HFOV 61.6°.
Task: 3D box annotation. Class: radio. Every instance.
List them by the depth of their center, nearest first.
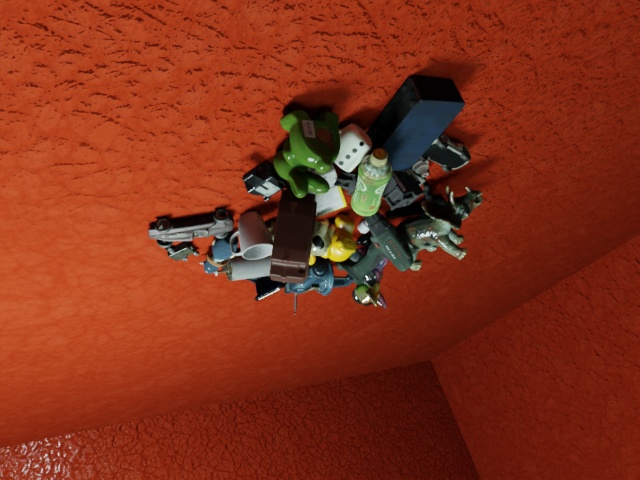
[{"bbox_3d":[0.193,-0.247,1.169,0.131,0.073,0.229,-2,148,-32],"label":"radio"}]

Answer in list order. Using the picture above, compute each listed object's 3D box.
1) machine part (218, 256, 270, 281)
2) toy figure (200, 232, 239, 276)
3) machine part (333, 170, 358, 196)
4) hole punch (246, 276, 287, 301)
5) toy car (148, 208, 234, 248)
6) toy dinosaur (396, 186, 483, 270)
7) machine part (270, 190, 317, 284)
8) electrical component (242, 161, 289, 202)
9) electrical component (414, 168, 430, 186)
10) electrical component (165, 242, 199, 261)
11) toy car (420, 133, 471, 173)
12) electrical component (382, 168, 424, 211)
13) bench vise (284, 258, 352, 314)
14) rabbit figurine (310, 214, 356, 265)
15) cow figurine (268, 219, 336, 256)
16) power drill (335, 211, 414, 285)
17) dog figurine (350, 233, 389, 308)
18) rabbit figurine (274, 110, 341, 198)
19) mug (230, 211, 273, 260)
[{"bbox_3d":[-0.179,0.068,1.518,0.243,0.079,0.079,-6,151,-26],"label":"machine part"},{"bbox_3d":[-0.263,0.038,1.417,0.058,0.064,0.154,-17,159,-44],"label":"toy figure"},{"bbox_3d":[0.083,-0.141,1.291,0.084,0.039,0.139,-57,160,17],"label":"machine part"},{"bbox_3d":[-0.159,0.115,1.642,0.142,0.092,0.116,-31,-178,16],"label":"hole punch"},{"bbox_3d":[-0.304,-0.024,1.281,0.202,0.053,0.089,-11,157,-21],"label":"toy car"},{"bbox_3d":[0.294,-0.018,1.562,0.192,0.131,0.405,45,139,-17],"label":"toy dinosaur"},{"bbox_3d":[-0.060,-0.003,1.233,0.087,0.201,0.201,6,170,-2],"label":"machine part"},{"bbox_3d":[-0.132,-0.134,1.186,0.075,0.048,0.119,-32,152,22],"label":"electrical component"},{"bbox_3d":[0.240,-0.162,1.406,0.078,0.045,0.102,23,136,-15],"label":"electrical component"},{"bbox_3d":[-0.355,0.028,1.379,0.063,0.021,0.094,-25,153,10],"label":"electrical component"},{"bbox_3d":[0.303,-0.218,1.325,0.073,0.056,0.201,-31,152,35],"label":"toy car"},{"bbox_3d":[0.190,-0.139,1.310,0.058,0.115,0.134,-37,169,35],"label":"electrical component"},{"bbox_3d":[0.009,0.133,1.736,0.240,0.129,0.223,1,147,-24],"label":"bench vise"},{"bbox_3d":[-0.003,-0.005,1.497,0.173,0.122,0.162,11,153,-24],"label":"rabbit figurine"},{"bbox_3d":[-0.067,-0.003,1.390,0.195,0.127,0.085,10,168,21],"label":"cow figurine"},{"bbox_3d":[0.142,0.023,1.556,0.232,0.086,0.207,43,115,-15],"label":"power drill"},{"bbox_3d":[0.171,0.102,1.676,0.191,0.219,0.108,-29,156,21],"label":"dog figurine"},{"bbox_3d":[-0.029,-0.167,1.106,0.121,0.159,0.170,-14,171,-34],"label":"rabbit figurine"},{"bbox_3d":[-0.173,-0.011,1.334,0.110,0.107,0.080,-22,154,16],"label":"mug"}]
